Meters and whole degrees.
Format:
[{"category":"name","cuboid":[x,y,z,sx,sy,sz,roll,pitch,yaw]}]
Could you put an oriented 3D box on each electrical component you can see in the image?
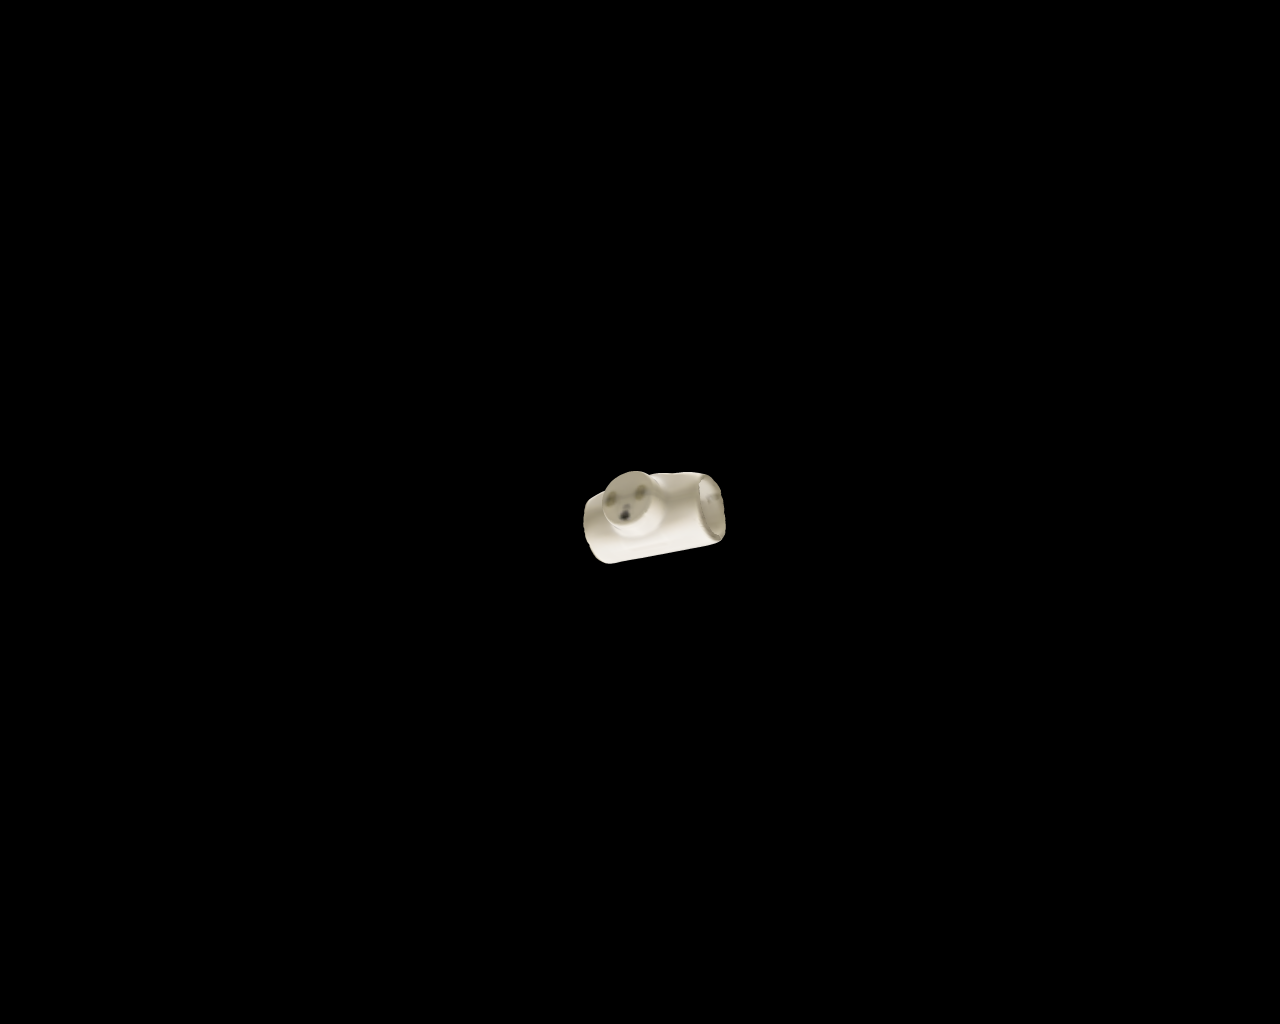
[{"category":"electrical component","cuboid":[0.001,-0.003,0.650,0.077,0.043,0.079,-12,-27,25]}]
